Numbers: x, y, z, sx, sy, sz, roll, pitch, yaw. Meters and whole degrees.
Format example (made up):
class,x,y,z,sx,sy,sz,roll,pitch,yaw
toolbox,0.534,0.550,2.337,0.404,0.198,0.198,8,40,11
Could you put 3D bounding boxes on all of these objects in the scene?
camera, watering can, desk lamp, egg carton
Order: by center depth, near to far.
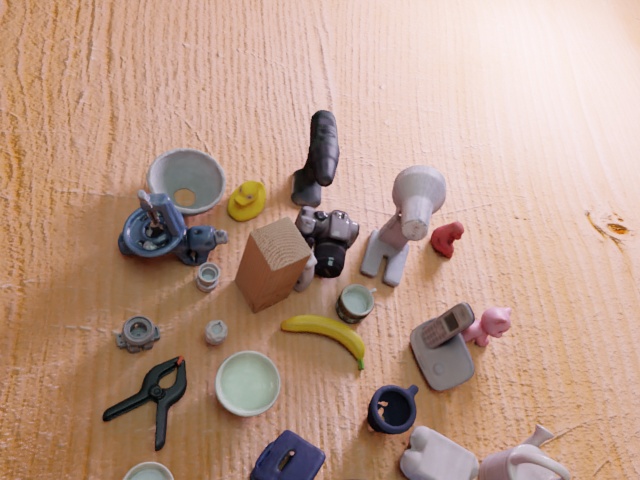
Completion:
class,x,y,z,sx,sy,sz,roll,pitch,yaw
watering can,0.390,0.431,1.078,0.101,0.194,0.173,15,58,-8
egg carton,0.229,0.434,1.100,0.150,0.069,0.107,29,57,0
camera,0.012,0.004,1.257,0.143,0.100,0.137,14,58,-9
desk lamp,0.191,-0.034,1.268,0.118,0.213,0.203,22,57,-4

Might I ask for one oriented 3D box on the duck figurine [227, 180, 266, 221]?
class,x,y,z,sx,sy,sz,roll,pitch,yaw
duck figurine,-0.158,-0.101,1.273,0.077,0.086,0.105,37,57,6

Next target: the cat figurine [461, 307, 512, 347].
class,x,y,z,sx,sy,sz,roll,pitch,yaw
cat figurine,0.359,0.187,1.253,0.128,0.117,0.067,-5,63,-20

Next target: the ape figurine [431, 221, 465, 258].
class,x,y,z,sx,sy,sz,roll,pitch,yaw
ape figurine,0.311,-0.010,1.365,0.076,0.092,0.078,45,58,10

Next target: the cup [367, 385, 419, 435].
class,x,y,z,sx,sy,sz,roll,pitch,yaw
cup,0.137,0.330,1.115,0.118,0.095,0.091,-35,76,-30

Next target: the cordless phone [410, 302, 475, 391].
class,x,y,z,sx,sy,sz,roll,pitch,yaw
cordless phone,0.270,0.216,1.168,0.094,0.185,0.147,-15,67,-24

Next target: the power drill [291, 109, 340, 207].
class,x,y,z,sx,sy,sz,roll,pitch,yaw
power drill,-0.006,-0.167,1.285,0.076,0.208,0.229,9,59,-12

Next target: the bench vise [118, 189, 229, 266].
class,x,y,z,sx,sy,sz,roll,pitch,yaw
bench vise,-0.286,-0.036,1.116,0.208,0.219,0.121,-12,65,-23

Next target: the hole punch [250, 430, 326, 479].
class,x,y,z,sx,sy,sz,roll,pitch,yaw
hole punch,-0.058,0.402,1.015,0.101,0.091,0.109,38,57,6

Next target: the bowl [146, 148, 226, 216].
class,x,y,z,sx,sy,sz,roll,pitch,yaw
bowl,-0.290,-0.114,1.245,0.168,0.074,0.167,8,59,-13

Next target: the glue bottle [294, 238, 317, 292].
class,x,y,z,sx,sy,sz,roll,pitch,yaw
glue bottle,-0.038,0.042,1.178,0.078,0.173,0.037,45,59,11
